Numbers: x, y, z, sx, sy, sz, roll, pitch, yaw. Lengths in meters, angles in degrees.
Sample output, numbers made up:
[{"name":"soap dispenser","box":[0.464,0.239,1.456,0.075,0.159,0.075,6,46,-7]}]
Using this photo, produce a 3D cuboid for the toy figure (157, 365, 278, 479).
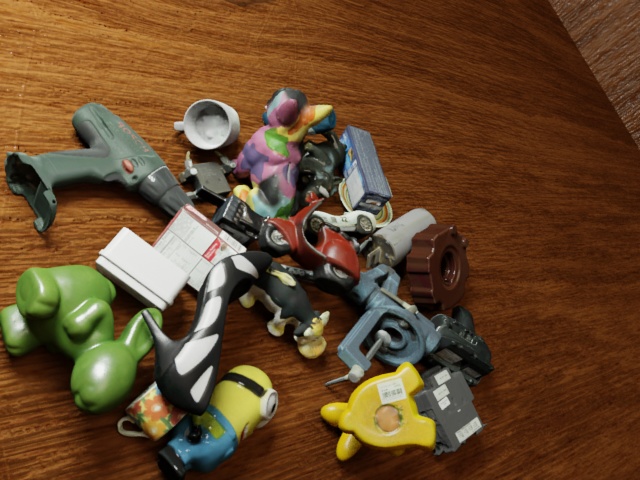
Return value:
[{"name":"toy figure","box":[-0.130,0.233,0.696,0.180,0.082,0.089,-30,85,-42]}]

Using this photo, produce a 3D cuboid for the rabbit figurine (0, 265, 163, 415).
[{"name":"rabbit figurine","box":[-0.272,0.126,0.635,0.170,0.121,0.159,54,24,20]}]

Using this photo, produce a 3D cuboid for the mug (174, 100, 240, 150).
[{"name":"mug","box":[-0.188,-0.194,0.928,0.107,0.110,0.080,-40,123,-76]}]

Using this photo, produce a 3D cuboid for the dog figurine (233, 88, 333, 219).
[{"name":"dog figurine","box":[-0.060,-0.141,0.897,0.108,0.219,0.191,1,61,-34]}]

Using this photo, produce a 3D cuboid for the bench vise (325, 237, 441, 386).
[{"name":"bench vise","box":[0.091,0.141,0.903,0.223,0.129,0.240,47,40,1]}]

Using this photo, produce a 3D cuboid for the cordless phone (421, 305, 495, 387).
[{"name":"cordless phone","box":[0.263,0.179,1.052,0.146,0.088,0.184,33,36,-16]}]

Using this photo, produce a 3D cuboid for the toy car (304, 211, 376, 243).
[{"name":"toy car","box":[0.018,-0.020,0.979,0.201,0.073,0.056,-2,68,-39]}]

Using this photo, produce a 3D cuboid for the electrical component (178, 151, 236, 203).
[{"name":"electrical component","box":[-0.187,-0.107,0.897,0.102,0.045,0.078,-10,68,-41]}]

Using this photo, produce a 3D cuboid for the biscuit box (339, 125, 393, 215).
[{"name":"biscuit box","box":[0.086,-0.146,1.099,0.063,0.059,0.203,12,46,-25]}]

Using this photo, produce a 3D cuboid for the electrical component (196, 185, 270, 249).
[{"name":"electrical component","box":[-0.147,-0.038,0.858,0.119,0.075,0.048,31,59,-24]}]

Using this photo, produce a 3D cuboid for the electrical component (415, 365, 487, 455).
[{"name":"electrical component","box":[0.218,0.291,0.944,0.115,0.058,0.134,-10,69,-43]}]

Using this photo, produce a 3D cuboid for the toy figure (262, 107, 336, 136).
[{"name":"toy figure","box":[-0.046,-0.230,1.032,0.058,0.155,0.064,-61,143,-43]}]

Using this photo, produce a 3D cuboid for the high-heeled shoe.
[{"name":"high-heeled shoe","box":[-0.115,0.108,0.697,0.249,0.086,0.145,-29,78,-43]}]

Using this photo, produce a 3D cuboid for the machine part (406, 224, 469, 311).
[{"name":"machine part","box":[0.238,0.054,1.066,0.179,0.056,0.179,-3,94,-48]}]

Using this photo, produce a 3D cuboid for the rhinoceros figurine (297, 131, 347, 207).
[{"name":"rhinoceros figurine","box":[-0.005,-0.136,1.046,0.112,0.073,0.190,46,42,-19]}]

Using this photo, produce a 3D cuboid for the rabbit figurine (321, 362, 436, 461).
[{"name":"rabbit figurine","box":[0.091,0.270,0.807,0.162,0.173,0.122,-25,74,1]}]

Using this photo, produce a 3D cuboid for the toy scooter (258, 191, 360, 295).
[{"name":"toy scooter","box":[-0.002,-0.003,0.866,0.184,0.075,0.135,33,58,-16]}]

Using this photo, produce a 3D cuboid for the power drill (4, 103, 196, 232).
[{"name":"power drill","box":[-0.311,-0.086,0.764,0.207,0.086,0.232,-34,84,-41]}]

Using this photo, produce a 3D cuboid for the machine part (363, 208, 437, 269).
[{"name":"machine part","box":[0.163,-0.004,1.080,0.243,0.079,0.079,-27,81,-45]}]

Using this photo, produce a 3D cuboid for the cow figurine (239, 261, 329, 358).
[{"name":"cow figurine","box":[-0.042,0.105,0.833,0.167,0.098,0.068,44,44,0]}]
